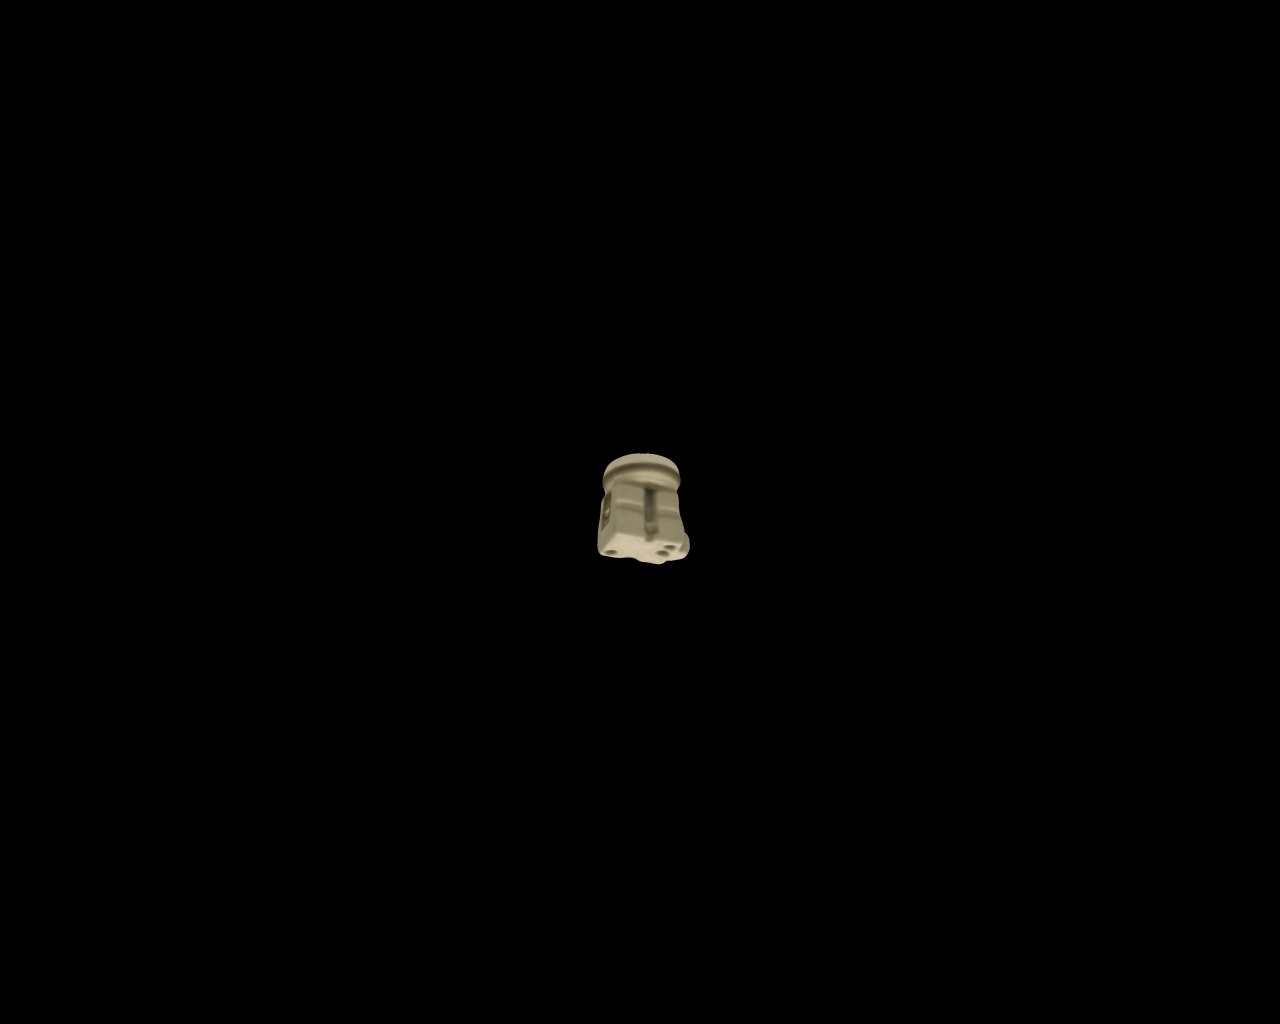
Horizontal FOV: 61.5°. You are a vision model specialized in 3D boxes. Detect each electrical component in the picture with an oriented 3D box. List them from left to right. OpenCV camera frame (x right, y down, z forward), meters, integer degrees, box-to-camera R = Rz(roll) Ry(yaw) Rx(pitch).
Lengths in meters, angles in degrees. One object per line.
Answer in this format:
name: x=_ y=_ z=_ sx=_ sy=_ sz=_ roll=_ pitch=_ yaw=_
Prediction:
electrical component: x=0.001 y=-0.003 z=0.650 sx=0.066 sy=0.055 sz=0.048 roll=10 pitch=-28 yaw=-20
